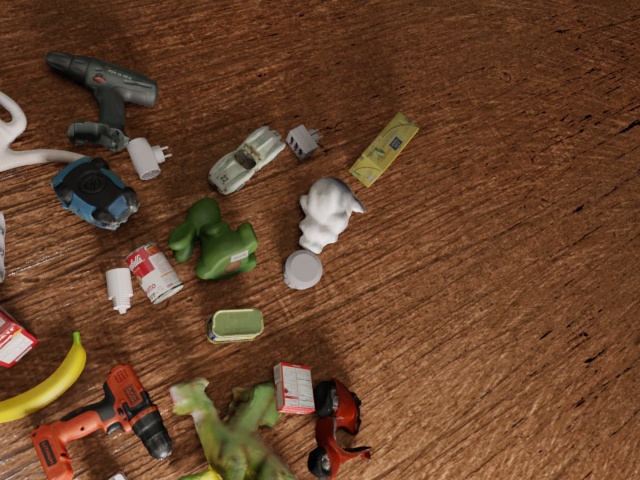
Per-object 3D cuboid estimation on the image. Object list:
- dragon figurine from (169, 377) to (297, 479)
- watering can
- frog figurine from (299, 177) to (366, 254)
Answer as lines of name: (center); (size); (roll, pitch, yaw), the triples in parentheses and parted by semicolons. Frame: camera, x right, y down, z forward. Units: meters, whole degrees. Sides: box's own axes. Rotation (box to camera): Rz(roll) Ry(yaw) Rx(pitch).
dragon figurine: (-0.104, 0.378, 0.941); (0.408, 0.120, 0.248); (30, 56, -16)
watering can: (-0.630, -0.173, 0.956); (0.347, 0.102, 0.228); (32, 65, -7)
frog figurine: (0.003, -0.056, 1.122); (0.161, 0.120, 0.139); (-41, 55, -17)
